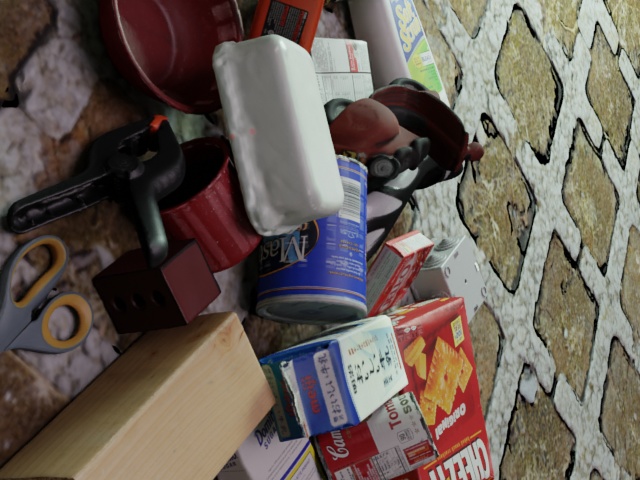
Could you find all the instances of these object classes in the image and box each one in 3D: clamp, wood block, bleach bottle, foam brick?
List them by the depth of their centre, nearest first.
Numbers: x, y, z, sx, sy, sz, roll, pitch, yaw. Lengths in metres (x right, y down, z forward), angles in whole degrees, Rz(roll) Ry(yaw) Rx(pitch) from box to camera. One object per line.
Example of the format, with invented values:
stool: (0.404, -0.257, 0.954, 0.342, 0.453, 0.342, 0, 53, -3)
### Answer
wood block: (-0.132, 0.148, 0.796, 0.205, 0.090, 0.091, -47, 120, -50)
clamp: (-0.162, -0.044, 0.820, 0.171, 0.120, 0.039, -81, -174, -54)
foam brick: (-0.128, 0.036, 0.840, 0.051, 0.078, 0.053, -45, 117, -48)
bleach bottle: (0.071, -0.251, 1.209, 0.102, 0.068, 0.251, -31, 105, -54)

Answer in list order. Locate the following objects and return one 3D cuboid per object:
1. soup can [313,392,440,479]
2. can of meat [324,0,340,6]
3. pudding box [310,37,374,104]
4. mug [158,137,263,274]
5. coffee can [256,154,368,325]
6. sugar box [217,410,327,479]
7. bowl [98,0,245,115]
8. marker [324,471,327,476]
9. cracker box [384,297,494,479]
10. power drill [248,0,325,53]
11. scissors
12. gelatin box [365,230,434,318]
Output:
soup can: (0.052, 0.191, 0.995, 0.068, 0.102, 0.068, -26, 93, -89)
can of meat: (0.037, -0.309, 1.140, 0.057, 0.084, 0.102, 171, -91, -82)
pudding box: (0.013, -0.166, 1.124, 0.113, 0.039, 0.090, -11, 94, -52)
mug: (-0.094, -0.034, 0.896, 0.081, 0.093, 0.117, 58, 41, -35)
coffee can: (-0.007, 0.001, 0.998, 0.102, 0.103, 0.140, 22, 64, -51)
sugar box: (-0.035, 0.227, 0.952, 0.093, 0.048, 0.176, -44, 114, -53)
bowl: (-0.134, -0.180, 0.903, 0.161, 0.055, 0.162, 18, 67, -52)
marker: (0.015, 0.265, 1.036, 0.020, 0.020, 0.121, 3, 80, -54)
cracker box: (0.112, 0.181, 1.148, 0.163, 0.072, 0.214, -14, 94, -55)
power drill: (-0.010, -0.255, 0.991, 0.187, 0.057, 0.185, -72, 180, -52)
scissors: (-0.221, 0.085, 0.750, 0.096, 0.016, 0.201, 52, 44, -34)
gelatin box: (0.076, 0.037, 1.126, 0.030, 0.089, 0.073, 39, 28, 19)
